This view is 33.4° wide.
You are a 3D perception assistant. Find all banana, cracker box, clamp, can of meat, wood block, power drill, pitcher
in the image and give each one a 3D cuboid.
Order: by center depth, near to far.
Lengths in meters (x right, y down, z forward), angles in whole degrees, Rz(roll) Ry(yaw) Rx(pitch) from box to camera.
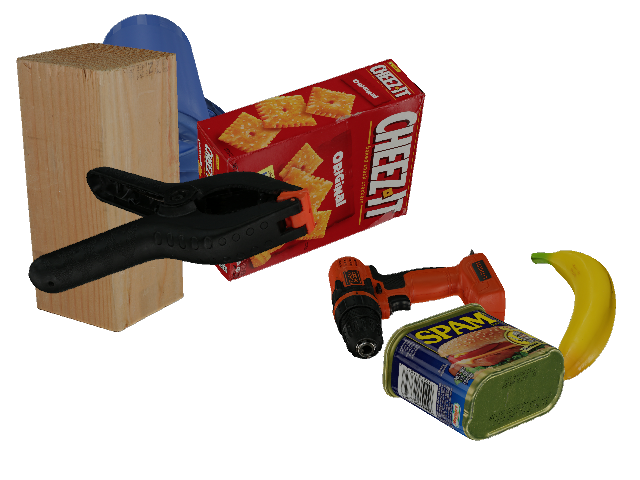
[{"bbox_3d":[-0.092,-0.007,0.654,0.172,0.039,0.120,0,42,22],"label":"clamp"},{"bbox_3d":[0.109,0.092,0.753,0.101,0.057,0.084,-14,27,-36],"label":"can of meat"},{"bbox_3d":[-0.173,-0.045,0.851,0.091,0.206,0.090,13,23,28],"label":"wood block"},{"bbox_3d":[0.244,0.061,1.001,0.070,0.037,0.197,-26,24,18],"label":"banana"},{"bbox_3d":[-0.010,-0.066,1.035,0.213,0.164,0.072,-20,51,-22],"label":"cracker box"},{"bbox_3d":[0.106,0.068,1.187,0.187,0.057,0.184,-3,28,-5],"label":"power drill"},{"bbox_3d":[-0.178,-0.147,1.189,0.145,0.149,0.243,-21,40,5],"label":"pitcher"}]
